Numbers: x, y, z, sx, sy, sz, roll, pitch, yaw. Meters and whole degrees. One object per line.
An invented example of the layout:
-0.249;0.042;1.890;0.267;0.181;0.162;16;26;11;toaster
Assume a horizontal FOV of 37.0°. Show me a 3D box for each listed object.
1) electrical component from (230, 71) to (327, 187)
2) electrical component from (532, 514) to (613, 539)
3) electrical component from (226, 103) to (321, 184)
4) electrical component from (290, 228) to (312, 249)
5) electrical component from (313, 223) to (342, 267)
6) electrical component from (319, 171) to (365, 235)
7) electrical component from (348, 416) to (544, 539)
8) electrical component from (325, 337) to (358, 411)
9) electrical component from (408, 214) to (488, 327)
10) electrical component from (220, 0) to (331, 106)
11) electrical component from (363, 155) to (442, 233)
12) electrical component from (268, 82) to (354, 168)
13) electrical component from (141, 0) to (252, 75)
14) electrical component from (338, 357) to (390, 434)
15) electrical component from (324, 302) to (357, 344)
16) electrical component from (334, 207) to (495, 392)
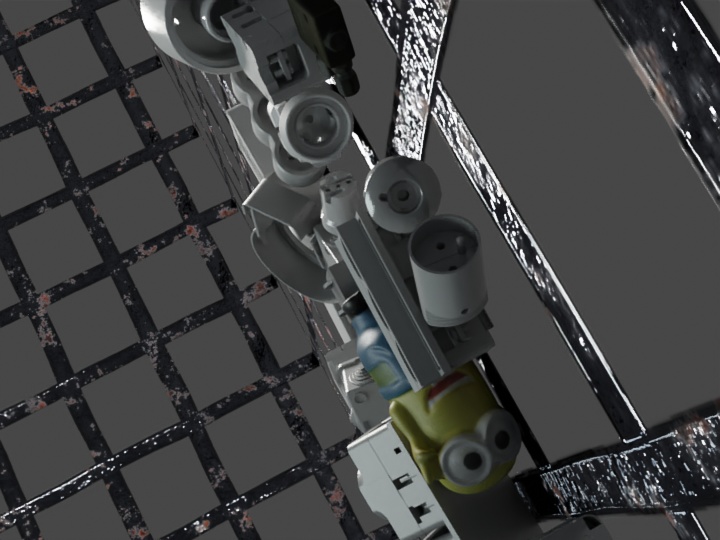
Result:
-0.078;-0.143;1.038;0.138;0.052;0.073;62;173;6;electrical component
0.144;0.225;0.700;0.113;0.078;0.057;61;170;16;electrical component
-0.092;-0.129;1.165;0.113;0.057;0.078;59;172;27;electrical component
-0.058;-0.061;1.213;0.083;0.047;0.075;67;172;-27;electrical component
0.000;0.000;1.012;0.099;0.048;0.099;54;167;54;electrical component
-0.017;-0.060;0.962;0.046;0.040;0.040;81;162;-48;electrical component
0.077;0.198;0.878;0.186;0.060;0.105;59;-146;5;electrical component
0.019;0.094;1.059;0.050;0.089;0.055;58;171;33;electrical component
0.056;0.006;0.666;0.043;0.043;0.081;58;171;34;electrical component
-0.060;-0.168;0.803;0.089;0.056;0.050;52;167;54;electrical component
0.024;-0.052;0.687;0.062;0.048;0.048;-115;0;-74;electrical component
-0.037;-0.115;0.833;0.078;0.058;0.057;66;175;-21;electrical component
-0.113;-0.208;0.854;0.060;0.108;0.108;43;160;53;electrical component
0.037;0.119;0.996;0.048;0.100;0.099;-103;-9;-62;electrical component
0.002;0.060;1.223;0.099;0.048;0.100;63;173;1;electrical component
0.038;0.014;0.741;0.121;0.063;0.078;62;173;9;electrical component
